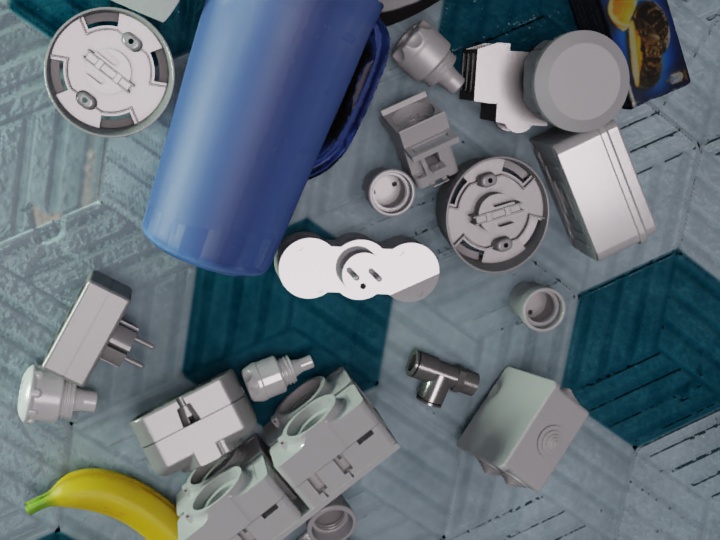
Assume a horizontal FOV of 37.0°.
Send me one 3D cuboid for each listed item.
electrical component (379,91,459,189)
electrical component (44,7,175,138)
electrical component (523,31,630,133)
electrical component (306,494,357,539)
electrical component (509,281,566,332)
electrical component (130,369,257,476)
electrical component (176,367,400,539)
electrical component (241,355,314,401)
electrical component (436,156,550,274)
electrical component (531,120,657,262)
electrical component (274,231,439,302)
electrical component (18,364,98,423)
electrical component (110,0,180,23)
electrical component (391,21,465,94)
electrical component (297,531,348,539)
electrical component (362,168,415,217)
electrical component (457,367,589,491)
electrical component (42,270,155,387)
[{"bbox_3d":[0.052,-0.107,0.901,0.042,0.081,0.063,-24,127,-5],"label":"electrical component"},{"bbox_3d":[-0.196,-0.155,0.845,0.099,0.064,0.099,-2,101,-10],"label":"electrical component"},{"bbox_3d":[0.173,-0.153,0.875,0.080,0.051,0.080,-2,101,-11],"label":"electrical component"},{"bbox_3d":[-0.032,0.203,0.946,0.044,0.065,0.044,-7,121,-13],"label":"electrical component"},{"bbox_3d":[0.157,0.031,0.959,0.040,0.046,0.040,-2,101,-11],"label":"electrical component"},{"bbox_3d":[-0.138,0.132,0.912,0.095,0.054,0.059,-27,91,-5],"label":"electrical component"},{"bbox_3d":[-0.068,0.167,0.912,0.186,0.105,0.060,-38,105,-2],"label":"electrical component"},{"bbox_3d":[-0.070,0.090,0.933,0.061,0.035,0.035,-21,104,-9],"label":"electrical component"},{"bbox_3d":[0.114,-0.050,0.925,0.099,0.064,0.099,-2,102,-10],"label":"electrical component"},{"bbox_3d":[0.202,-0.073,0.931,0.057,0.078,0.113,-25,105,-2],"label":"electrical component"},{"bbox_3d":[0.000,0.000,0.908,0.138,0.073,0.052,2,100,-11],"label":"electrical component"},{"bbox_3d":[-0.252,0.106,0.897,0.062,0.048,0.048,10,99,-19],"label":"electrical component"},{"bbox_3d":[-0.154,-0.240,0.821,0.064,0.099,0.099,27,95,-21],"label":"electrical component"},{"bbox_3d":[0.060,-0.174,0.902,0.062,0.043,0.043,40,91,-17],"label":"electrical component"},{"bbox_3d":[-0.031,0.259,0.964,0.055,0.055,0.047,-38,102,-2],"label":"electrical component"},{"bbox_3d":[0.023,-0.068,0.913,0.040,0.046,0.040,-2,101,-11],"label":"electrical component"},{"bbox_3d":[0.144,0.140,0.950,0.048,0.100,0.099,38,80,-20],"label":"electrical component"},{"bbox_3d":[-0.209,0.056,0.893,0.076,0.047,0.083,28,94,-15],"label":"electrical component"}]
